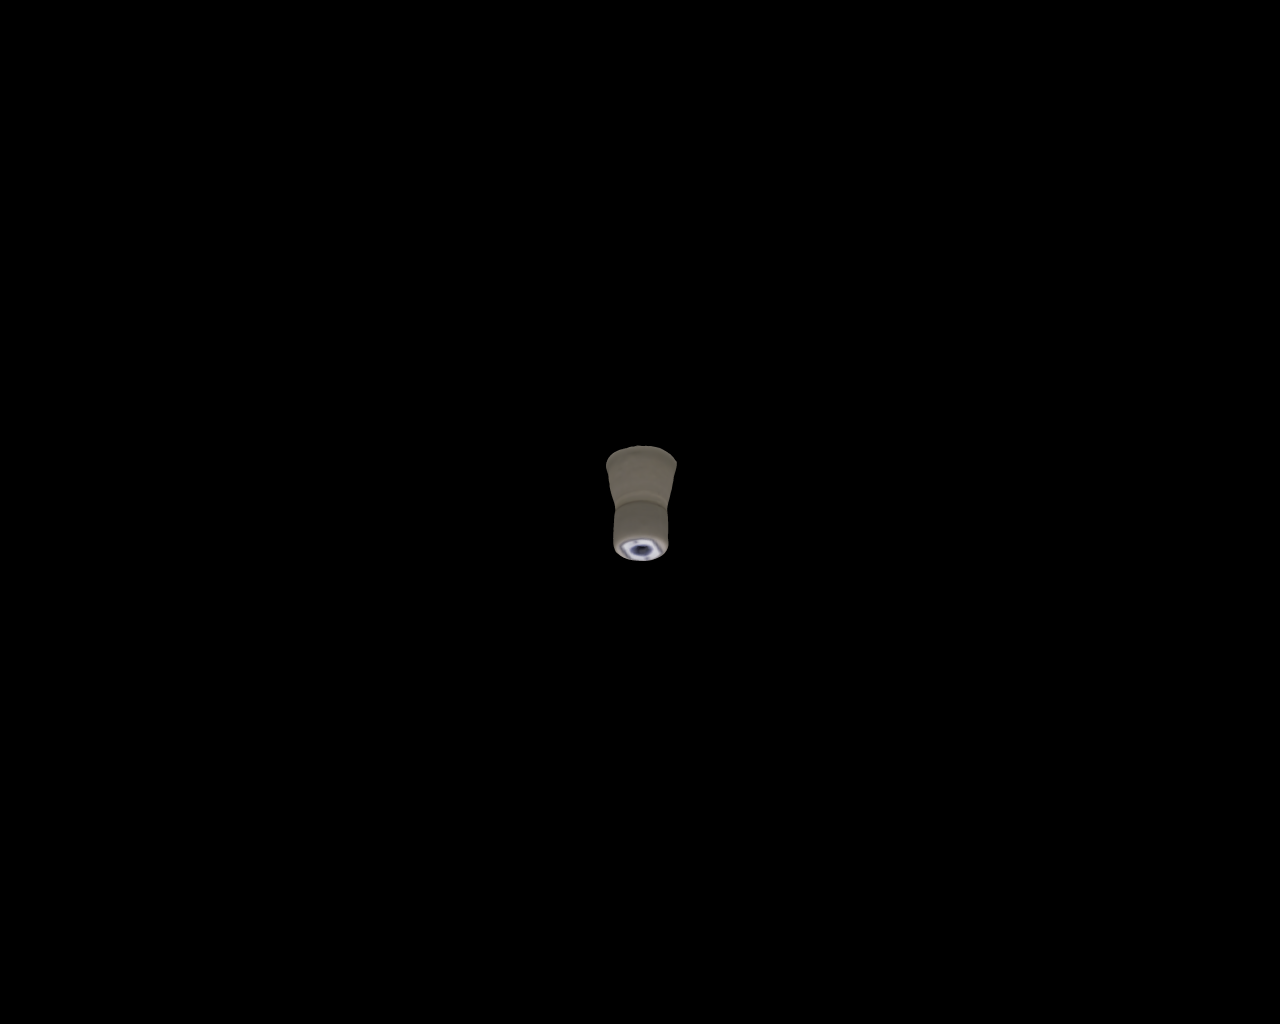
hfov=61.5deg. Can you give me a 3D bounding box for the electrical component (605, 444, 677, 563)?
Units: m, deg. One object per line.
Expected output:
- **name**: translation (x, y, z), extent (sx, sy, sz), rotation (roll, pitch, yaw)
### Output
- **electrical component**: translation (0.001, -0.003, 0.650), extent (0.044, 0.065, 0.044), rotation (0, -31, 0)
